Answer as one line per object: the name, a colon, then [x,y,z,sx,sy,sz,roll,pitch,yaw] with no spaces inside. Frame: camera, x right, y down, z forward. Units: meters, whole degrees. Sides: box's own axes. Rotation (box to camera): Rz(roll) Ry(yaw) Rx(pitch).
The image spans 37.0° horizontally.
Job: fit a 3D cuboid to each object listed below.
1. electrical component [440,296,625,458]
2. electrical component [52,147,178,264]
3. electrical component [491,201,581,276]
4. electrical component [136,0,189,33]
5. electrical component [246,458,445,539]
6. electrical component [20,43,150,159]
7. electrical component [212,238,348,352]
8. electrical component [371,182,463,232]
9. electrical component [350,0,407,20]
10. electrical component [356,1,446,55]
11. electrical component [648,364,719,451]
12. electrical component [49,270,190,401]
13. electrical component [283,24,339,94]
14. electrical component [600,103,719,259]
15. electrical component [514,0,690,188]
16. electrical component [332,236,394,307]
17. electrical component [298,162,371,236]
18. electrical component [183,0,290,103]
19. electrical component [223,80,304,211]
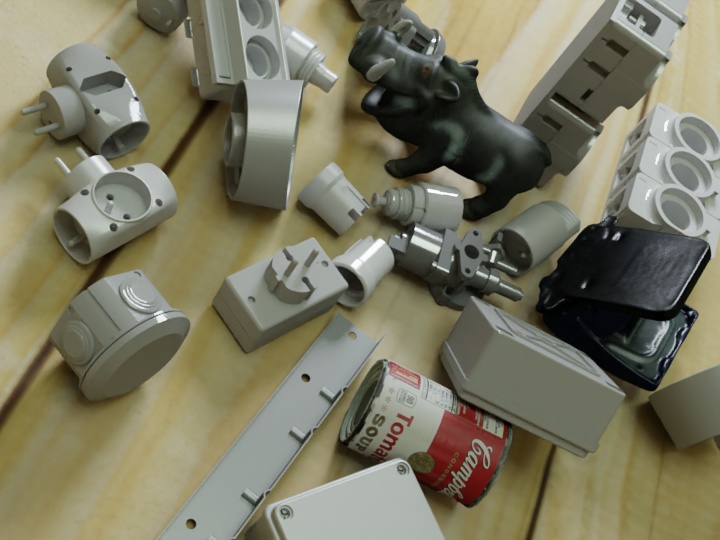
electrical component: [0.122,0.075,0.783,0.109,0.056,0.108,27,9,-9]
electrical component: [-0.183,-0.054,0.758,0.077,0.044,0.079,-35,80,-37]
electrical component: [0.151,-0.032,0.907,0.081,0.043,0.043,-33,78,-37]
electrical component: [-0.151,-0.229,0.886,0.040,0.040,0.078,33,51,-4]
electrical component: [-0.001,0.190,0.686,0.109,0.056,0.108,-14,67,-32]
electrical component: [-0.208,-0.119,0.787,0.079,0.043,0.077,-26,74,-35]
electrical component: [-0.050,0.008,0.764,0.083,0.075,0.047,-27,74,-35]
electrical component: [0.047,-0.051,0.870,0.078,0.040,0.040,7,58,-22]
electrical component: [0.013,-0.260,0.977,0.055,0.055,0.047,-15,71,-32]
electrical component: [0.037,-0.196,0.940,0.057,0.078,0.058,30,93,-26]
electrical component: [0.291,0.108,0.850,0.108,0.108,0.060,-11,72,-31]
electrical component: [-0.154,0.042,0.691,0.080,0.080,0.051,-30,72,-36]
electrical component: [-0.048,-0.172,0.898,0.062,0.043,0.043,34,52,-4]
electrical component: [0.284,-0.073,0.985,0.089,0.061,0.150,30,52,-6]
electrical component: [0.201,-0.163,0.922,0.060,0.186,0.105,34,52,-3]
electrical component: [0.000,0.000,0.817,0.040,0.040,0.046,42,47,3]
electrical component: [-0.019,-0.055,0.842,0.046,0.040,0.040,46,52,-2]
electrical component: [-0.102,-0.198,0.851,0.079,0.063,0.121,-2,81,-48]
electrical component: [-0.068,-0.095,0.809,0.064,0.099,0.099,4,59,-16]
